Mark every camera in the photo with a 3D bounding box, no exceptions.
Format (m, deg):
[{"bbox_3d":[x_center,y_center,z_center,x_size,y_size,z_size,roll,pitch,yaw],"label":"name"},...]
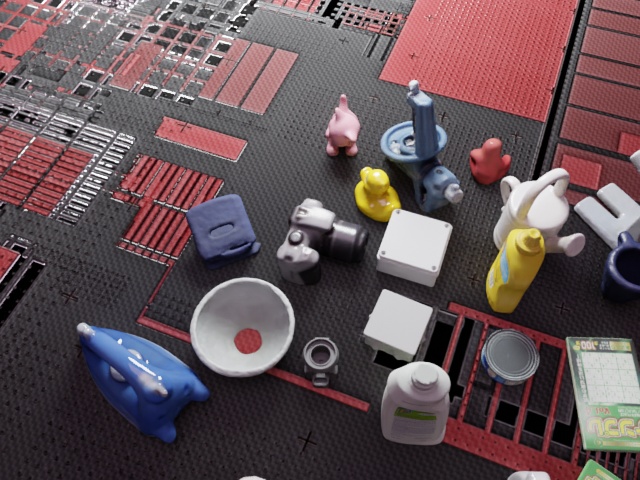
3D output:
[{"bbox_3d":[0.009,0.004,0.998,0.136,0.101,0.143,15,61,10],"label":"camera"}]

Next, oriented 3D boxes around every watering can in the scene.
[{"bbox_3d":[0.369,-0.045,0.961,0.172,0.194,0.101,34,66,20],"label":"watering can"}]

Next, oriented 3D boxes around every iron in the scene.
[{"bbox_3d":[-0.300,0.189,0.875,0.257,0.141,0.119,30,65,18],"label":"iron"}]

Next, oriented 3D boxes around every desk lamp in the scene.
[{"bbox_3d":[0.557,-0.056,0.951,0.118,0.214,0.203,-29,63,-14],"label":"desk lamp"}]

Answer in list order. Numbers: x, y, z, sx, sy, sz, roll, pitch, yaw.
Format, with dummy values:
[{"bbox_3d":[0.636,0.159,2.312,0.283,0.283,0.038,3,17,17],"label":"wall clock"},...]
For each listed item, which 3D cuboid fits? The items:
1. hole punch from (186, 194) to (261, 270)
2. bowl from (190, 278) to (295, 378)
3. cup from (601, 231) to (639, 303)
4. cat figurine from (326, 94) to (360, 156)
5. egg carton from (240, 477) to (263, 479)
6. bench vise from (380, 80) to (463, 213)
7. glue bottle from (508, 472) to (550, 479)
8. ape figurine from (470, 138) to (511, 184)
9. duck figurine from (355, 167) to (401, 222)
[{"bbox_3d":[-0.171,-0.015,1.020,0.109,0.091,0.101,-22,61,-11],"label":"hole punch"},{"bbox_3d":[-0.121,0.151,0.931,0.167,0.075,0.167,-1,60,1],"label":"bowl"},{"bbox_3d":[0.508,0.054,0.957,0.091,0.095,0.117,-3,60,1],"label":"cup"},{"bbox_3d":[0.046,-0.225,1.120,0.067,0.118,0.128,1,60,3],"label":"cat figurine"},{"bbox_3d":[-0.065,0.398,0.788,0.150,0.069,0.107,19,62,13],"label":"egg carton"},{"bbox_3d":[0.197,-0.169,1.024,0.207,0.220,0.122,39,68,22],"label":"bench vise"},{"bbox_3d":[0.284,0.339,0.752,0.037,0.173,0.078,-1,60,2],"label":"glue bottle"},{"bbox_3d":[0.323,-0.156,1.087,0.077,0.092,0.076,30,65,18],"label":"ape figurine"},{"bbox_3d":[0.108,-0.090,1.058,0.077,0.086,0.104,-32,64,-15],"label":"duck figurine"}]
